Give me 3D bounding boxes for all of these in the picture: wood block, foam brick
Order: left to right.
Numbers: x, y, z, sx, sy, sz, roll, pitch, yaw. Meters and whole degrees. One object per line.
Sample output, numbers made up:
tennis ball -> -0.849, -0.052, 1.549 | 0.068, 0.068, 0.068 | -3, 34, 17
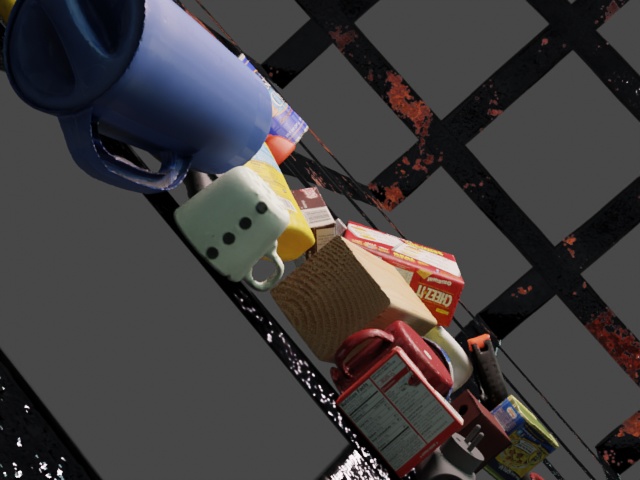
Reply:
wood block -> 0.040, 0.071, 1.096 | 0.090, 0.091, 0.206 | 52, 8, 19
foam brick -> 0.141, 0.200, 1.067 | 0.051, 0.078, 0.053 | 44, 7, -21

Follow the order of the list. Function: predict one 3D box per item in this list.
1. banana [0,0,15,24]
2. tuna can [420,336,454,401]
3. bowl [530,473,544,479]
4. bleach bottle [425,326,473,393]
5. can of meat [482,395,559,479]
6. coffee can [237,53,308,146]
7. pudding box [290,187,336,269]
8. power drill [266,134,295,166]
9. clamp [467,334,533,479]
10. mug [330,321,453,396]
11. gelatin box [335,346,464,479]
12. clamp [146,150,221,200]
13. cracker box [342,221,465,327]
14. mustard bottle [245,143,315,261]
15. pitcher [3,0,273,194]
banana -> -0.230, -0.164, 0.960 | 0.197, 0.037, 0.070 | 45, 3, -22
tuna can -> 0.089, 0.137, 1.060 | 0.086, 0.086, 0.033 | 50, 6, 14
bowl -> 0.266, 0.336, 1.169 | 0.162, 0.055, 0.162 | 47, 8, -9
bleach bottle -> 0.142, 0.129, 1.495 | 0.102, 0.068, 0.251 | 49, 5, -11
can of meat -> 0.234, 0.250, 1.319 | 0.102, 0.084, 0.057 | 42, 10, -37
coffee can -> -0.100, -0.177, 1.506 | 0.140, 0.103, 0.103 | 47, 8, -12
pudding box -> -0.008, 0.001, 1.211 | 0.113, 0.039, 0.090 | -112, -164, -64
power drill -> -0.116, -0.168, 1.347 | 0.187, 0.057, 0.185 | 50, -17, -15
clamp -> 0.236, 0.223, 1.411 | 0.164, 0.036, 0.210 | -114, -174, -61
mug -> 0.062, 0.123, 0.990 | 0.117, 0.081, 0.093 | 44, 9, -31
gelatin box -> 0.069, 0.149, 0.929 | 0.089, 0.073, 0.030 | 48, 7, 8
clamp -> -0.099, -0.062, 1.050 | 0.120, 0.039, 0.171 | -23, 71, -43
cracker box -> 0.102, 0.043, 1.446 | 0.164, 0.072, 0.213 | 19, 8, 0
mustard bottle -> -0.077, -0.069, 1.141 | 0.096, 0.058, 0.192 | 16, 41, -50
pitcher -> -0.139, -0.125, 0.901 | 0.145, 0.149, 0.242 | 40, 7, 28
